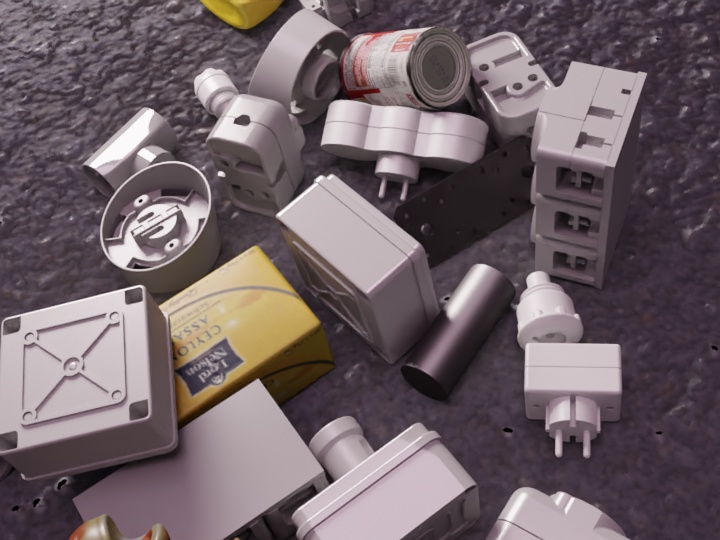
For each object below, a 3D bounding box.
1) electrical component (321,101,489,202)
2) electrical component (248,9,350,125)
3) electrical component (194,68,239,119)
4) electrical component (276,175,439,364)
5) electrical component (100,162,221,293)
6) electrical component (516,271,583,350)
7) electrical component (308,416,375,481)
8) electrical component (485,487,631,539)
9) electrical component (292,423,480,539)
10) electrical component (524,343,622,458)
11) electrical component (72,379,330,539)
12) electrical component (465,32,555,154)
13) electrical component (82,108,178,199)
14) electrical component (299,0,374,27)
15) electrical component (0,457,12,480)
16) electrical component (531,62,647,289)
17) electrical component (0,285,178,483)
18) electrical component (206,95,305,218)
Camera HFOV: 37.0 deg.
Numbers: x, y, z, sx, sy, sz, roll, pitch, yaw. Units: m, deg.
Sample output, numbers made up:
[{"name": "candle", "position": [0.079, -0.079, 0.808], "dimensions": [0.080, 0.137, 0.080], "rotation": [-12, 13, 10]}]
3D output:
[{"name": "electrical component", "position": [0.034, -0.094, 0.900], "dimensions": [0.138, 0.052, 0.073], "rotation": [9, 83, 16]}, {"name": "electrical component", "position": [-0.055, -0.179, 0.947], "dimensions": [0.064, 0.099, 0.099], "rotation": [30, 66, 20]}, {"name": "electrical component", "position": [-0.125, -0.154, 0.978], "dimensions": [0.035, 0.035, 0.061], "rotation": [-29, 58, -10]}, {"name": "electrical component", "position": [0.000, 0.000, 0.805], "dimensions": [0.056, 0.108, 0.109], "rotation": [-41, 59, -14]}, {"name": "electrical component", "position": [-0.163, -0.033, 0.883], "dimensions": [0.099, 0.064, 0.099], "rotation": [-5, 55, 7]}, {"name": "electrical component", "position": [0.138, 0.029, 0.800], "dimensions": [0.048, 0.048, 0.062], "rotation": [-8, 48, 4]}, {"name": "electrical component", "position": [-0.008, 0.133, 0.758], "dimensions": [0.040, 0.040, 0.046], "rotation": [-33, 62, -12]}, {"name": "electrical component", "position": [0.132, 0.184, 0.688], "dimensions": [0.095, 0.053, 0.059], "rotation": [25, 64, 24]}, {"name": "electrical component", "position": [0.018, 0.163, 0.709], "dimensions": [0.113, 0.078, 0.057], "rotation": [-34, 60, -13]}, {"name": "electrical component", "position": [0.149, 0.095, 0.750], "dimensions": [0.066, 0.047, 0.076], "rotation": [0, 57, 11]}, {"name": "electrical component", "position": [-0.104, 0.160, 0.741], "dimensions": [0.150, 0.061, 0.089], "rotation": [-33, 57, -12]}, {"name": "electrical component", "position": [0.127, -0.146, 0.912], "dimensions": [0.054, 0.059, 0.095], "rotation": [-23, 55, -5]}, {"name": "electrical component", "position": [-0.189, -0.094, 0.942], "dimensions": [0.079, 0.044, 0.077], "rotation": [30, 66, 26]}, {"name": "electrical component", "position": [-0.021, -0.275, 1.028], "dimensions": [0.078, 0.057, 0.058], "rotation": [-28, 56, -9]}, {"name": "electrical component", "position": [-0.306, 0.101, 0.764], "dimensions": [0.089, 0.150, 0.062], "rotation": [-37, 57, -15]}, {"name": "electrical component", "position": [0.164, -0.068, 0.796], "dimensions": [0.062, 0.150, 0.089], "rotation": [15, 60, 18]}, {"name": "electrical component", "position": [-0.185, 0.078, 0.734], "dimensions": [0.109, 0.056, 0.108], "rotation": [-14, 56, 4]}, {"name": "electrical component", "position": [-0.083, -0.097, 0.894], "dimensions": [0.054, 0.095, 0.059], "rotation": [15, 60, 20]}]
